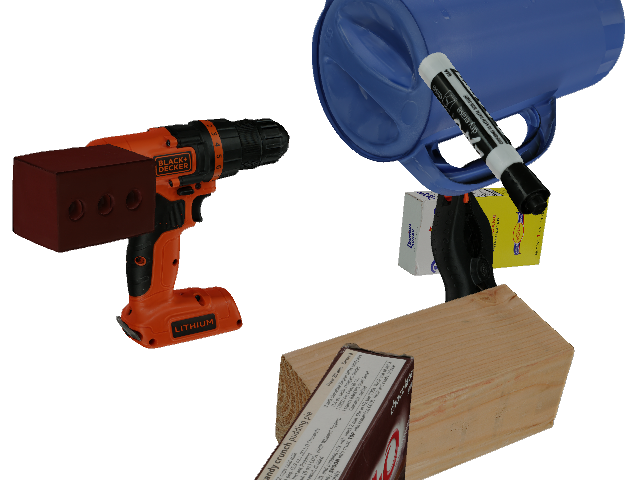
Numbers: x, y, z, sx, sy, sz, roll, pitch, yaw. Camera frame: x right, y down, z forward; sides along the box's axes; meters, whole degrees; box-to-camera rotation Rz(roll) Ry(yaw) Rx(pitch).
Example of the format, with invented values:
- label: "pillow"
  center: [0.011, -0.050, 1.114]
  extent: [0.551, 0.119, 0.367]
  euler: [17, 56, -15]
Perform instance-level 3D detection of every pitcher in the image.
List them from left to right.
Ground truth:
- label: "pitcher"
  center: [0.127, -0.141, 0.831]
  extent: [0.242, 0.149, 0.145]
  euler: [-18, 34, -34]

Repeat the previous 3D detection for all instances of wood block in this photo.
- label: "wood block"
  center: [0.078, 0.117, 0.815]
  extent: [0.205, 0.090, 0.091]
  euler: [-15, 40, -26]

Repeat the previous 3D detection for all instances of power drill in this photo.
- label: "power drill"
  center: [-0.109, -0.011, 0.920]
  extent: [0.184, 0.188, 0.057]
  euler: [-11, 20, -27]

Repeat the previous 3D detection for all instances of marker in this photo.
- label: "marker"
  center: [0.089, -0.059, 0.586]
  extent: [0.020, 0.121, 0.020]
  euler: [-19, -36, -15]

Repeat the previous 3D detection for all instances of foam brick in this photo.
- label: "foam brick"
  center: [-0.154, -0.029, 0.695]
  extent: [0.051, 0.053, 0.078]
  euler: [21, 25, 40]

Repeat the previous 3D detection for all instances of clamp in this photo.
- label: "clamp"
  center: [0.130, 0.036, 0.971]
  extent: [0.039, 0.171, 0.120]
  euler: [-11, 12, 35]

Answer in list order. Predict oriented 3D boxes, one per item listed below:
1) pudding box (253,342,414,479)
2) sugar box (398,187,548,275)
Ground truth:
- label: "pudding box"
  center: [0.007, 0.111, 0.463]
  extent: [0.039, 0.090, 0.113]
  euler: [11, 30, 16]
- label: "sugar box"
  center: [0.180, -0.013, 1.253]
  extent: [0.176, 0.093, 0.048]
  euler: [-6, 21, -26]
